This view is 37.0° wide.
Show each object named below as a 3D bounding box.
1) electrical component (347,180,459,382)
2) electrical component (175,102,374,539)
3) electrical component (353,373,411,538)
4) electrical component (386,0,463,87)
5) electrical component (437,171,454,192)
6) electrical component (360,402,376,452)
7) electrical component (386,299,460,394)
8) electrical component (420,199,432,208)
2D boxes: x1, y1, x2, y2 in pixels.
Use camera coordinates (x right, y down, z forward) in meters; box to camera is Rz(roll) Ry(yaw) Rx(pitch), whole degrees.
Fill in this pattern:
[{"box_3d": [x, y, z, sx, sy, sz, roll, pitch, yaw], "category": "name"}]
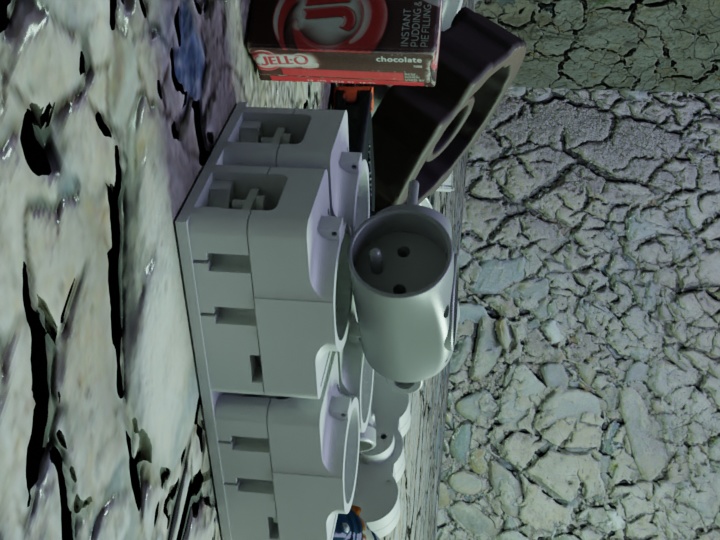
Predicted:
[{"box_3d": [0.022, -0.002, 0.477, 0.077, 0.044, 0.079, 81, 14, -58], "category": "electrical component"}, {"box_3d": [-0.031, 0.030, 0.503, 0.105, 0.060, 0.186, -76, 167, -54], "category": "electrical component"}, {"box_3d": [0.011, 0.146, 0.899, 0.073, 0.052, 0.138, 82, 14, -54], "category": "electrical component"}, {"box_3d": [0.037, -0.201, 0.879, 0.108, 0.060, 0.108, -61, 171, -17], "category": "electrical component"}, {"box_3d": [0.053, -0.109, 1.049, 0.096, 0.061, 0.061, -10, 103, -71], "category": "electrical component"}, {"box_3d": [-0.008, 0.108, 0.794, 0.040, 0.040, 0.046, 76, 12, -65], "category": "electrical component"}, {"box_3d": [0.026, 0.033, 0.527, 0.062, 0.043, 0.043, -76, 167, -49], "category": "electrical component"}, {"box_3d": [0.031, -0.026, 0.961, 0.099, 0.064, 0.099, 27, 58, -58], "category": "electrical component"}]
